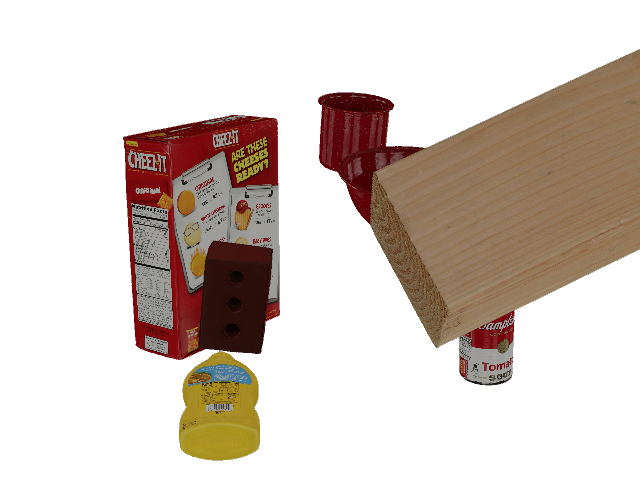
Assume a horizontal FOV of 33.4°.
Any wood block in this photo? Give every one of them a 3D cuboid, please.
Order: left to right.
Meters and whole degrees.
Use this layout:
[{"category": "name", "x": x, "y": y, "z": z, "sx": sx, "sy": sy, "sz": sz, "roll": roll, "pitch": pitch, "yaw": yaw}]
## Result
[{"category": "wood block", "x": 0.140, "y": -0.030, "z": 0.622, "sx": 0.206, "sy": 0.091, "sz": 0.090, "roll": -25, "pitch": -19, "yaw": -7}]

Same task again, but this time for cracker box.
[{"category": "cracker box", "x": -0.115, "y": -0.009, "z": 1.065, "sx": 0.072, "sy": 0.214, "sz": 0.163, "roll": 9, "pitch": 18, "yaw": 34}]

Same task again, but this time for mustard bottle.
[{"category": "mustard bottle", "x": -0.126, "y": 0.197, "z": 1.341, "sx": 0.096, "sy": 0.058, "sz": 0.191, "roll": -2, "pitch": 26, "yaw": -3}]

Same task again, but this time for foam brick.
[{"category": "foam brick", "x": -0.068, "y": 0.045, "z": 0.868, "sx": 0.053, "sy": 0.078, "sz": 0.051, "roll": 5, "pitch": 14, "yaw": 0}]

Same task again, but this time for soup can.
[{"category": "soup can", "x": 0.207, "y": 0.121, "z": 1.331, "sx": 0.068, "sy": 0.102, "sz": 0.068, "roll": -1, "pitch": 18, "yaw": 0}]

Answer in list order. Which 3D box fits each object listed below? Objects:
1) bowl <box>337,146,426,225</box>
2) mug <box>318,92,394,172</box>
[{"category": "bowl", "x": 0.095, "y": -0.041, "z": 1.051, "sx": 0.162, "sy": 0.055, "sz": 0.162, "roll": 4, "pitch": 24, "yaw": -2}, {"category": "mug", "x": 0.047, "y": -0.135, "z": 1.320, "sx": 0.093, "sy": 0.081, "sz": 0.117, "roll": 15, "pitch": 25, "yaw": 26}]
